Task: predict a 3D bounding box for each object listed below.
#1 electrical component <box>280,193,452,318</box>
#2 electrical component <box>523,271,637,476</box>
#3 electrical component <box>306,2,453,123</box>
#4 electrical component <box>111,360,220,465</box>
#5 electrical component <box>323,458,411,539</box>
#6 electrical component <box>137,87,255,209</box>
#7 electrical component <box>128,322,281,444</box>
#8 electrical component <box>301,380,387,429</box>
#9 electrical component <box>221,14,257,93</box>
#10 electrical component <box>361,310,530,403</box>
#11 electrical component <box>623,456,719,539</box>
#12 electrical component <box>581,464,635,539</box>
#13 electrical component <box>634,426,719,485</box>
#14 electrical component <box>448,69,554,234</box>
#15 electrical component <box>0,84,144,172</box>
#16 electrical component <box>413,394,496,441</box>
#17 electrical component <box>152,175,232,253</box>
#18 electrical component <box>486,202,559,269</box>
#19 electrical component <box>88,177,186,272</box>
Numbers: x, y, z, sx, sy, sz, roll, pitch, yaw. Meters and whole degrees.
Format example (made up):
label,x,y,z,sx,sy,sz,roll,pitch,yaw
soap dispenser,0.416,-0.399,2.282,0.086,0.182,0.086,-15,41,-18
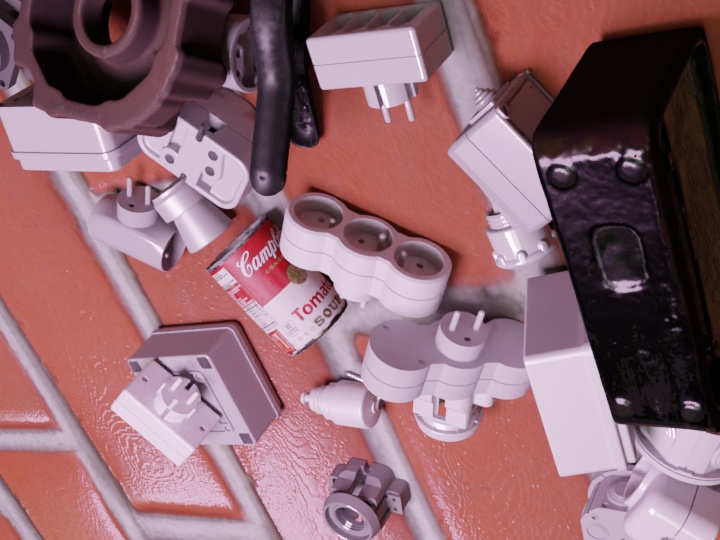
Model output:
label,x,y,z,sx,sy,sz,roll,pitch,yaw
electrical component,0.000,0.000,0.847,0.138,0.052,0.073,25,133,13
electrical component,0.155,0.070,0.762,0.056,0.108,0.108,-12,118,17
electrical component,0.018,-0.135,0.734,0.083,0.047,0.075,1,124,31
electrical component,-0.167,0.120,0.966,0.083,0.047,0.075,41,135,-2
electrical component,0.000,0.219,1.014,0.078,0.057,0.058,10,128,26
electrical component,-0.115,-0.101,0.834,0.095,0.059,0.053,36,135,3
electrical component,-0.147,0.109,1.019,0.109,0.056,0.108,-6,120,35
electrical component,-0.017,0.118,0.957,0.078,0.040,0.040,4,125,29
electrical component,-0.097,-0.160,0.782,0.047,0.055,0.055,15,130,26
electrical component,0.074,0.056,0.809,0.138,0.052,0.073,0,134,-15
electrical component,0.235,0.163,0.798,0.059,0.095,0.053,30,137,8
electrical component,0.220,0.201,0.869,0.080,0.051,0.080,17,131,20
electrical component,0.239,0.109,0.767,0.080,0.080,0.051,23,128,15
electrical component,0.104,-0.080,0.713,0.096,0.061,0.061,45,135,-6
electrical component,-0.225,-0.121,0.874,0.113,0.078,0.057,4,123,29
electrical component,0.073,0.102,0.878,0.078,0.058,0.057,16,128,21
electrical component,-0.141,-0.049,0.901,0.045,0.045,0.055,-25,108,42
electrical component,0.109,-0.035,0.760,0.048,0.048,0.062,-15,108,38
electrical component,-0.193,-0.046,0.936,0.077,0.043,0.079,24,133,14
